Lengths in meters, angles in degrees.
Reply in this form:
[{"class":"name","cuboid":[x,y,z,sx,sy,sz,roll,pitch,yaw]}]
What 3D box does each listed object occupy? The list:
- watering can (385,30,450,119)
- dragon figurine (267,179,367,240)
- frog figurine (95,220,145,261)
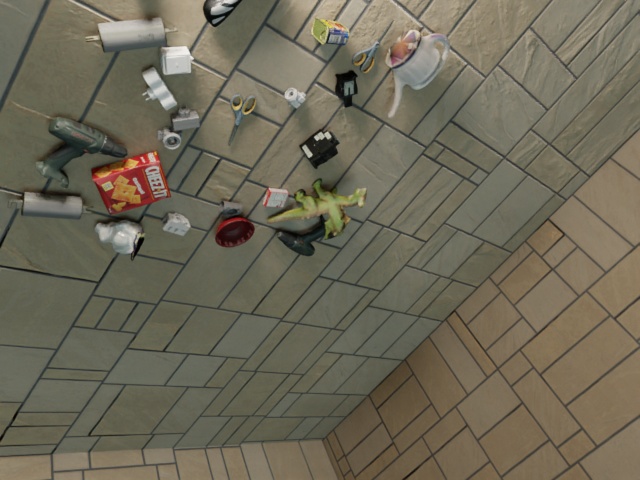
[{"class":"watering can","cuboid":[0.318,-0.605,1.851,0.222,0.106,0.344,24,115,-43]},{"class":"dragon figurine","cuboid":[0.006,-0.104,2.061,0.410,0.247,0.120,-33,144,-1]},{"class":"frog figurine","cuboid":[-0.713,-0.016,1.832,0.159,0.126,0.134,23,133,-3]}]
